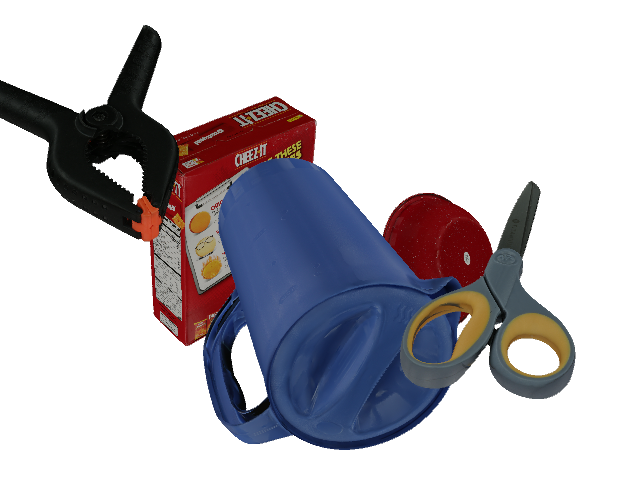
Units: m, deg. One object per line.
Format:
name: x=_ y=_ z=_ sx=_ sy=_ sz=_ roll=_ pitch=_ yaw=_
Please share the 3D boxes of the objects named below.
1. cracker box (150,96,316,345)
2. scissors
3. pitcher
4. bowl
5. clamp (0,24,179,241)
cracker box: x=-0.091 y=-0.020 z=1.081 sx=0.163 sy=0.214 sz=0.072 roll=-27 pitch=47 yaw=-34
scissors: x=0.117 y=0.025 z=0.590 sx=0.096 sy=0.016 sz=0.201 roll=21 pitch=40 yaw=28
pitcher: x=-0.011 y=0.038 z=0.796 sx=0.149 sy=0.145 sz=0.243 roll=3 pitch=26 yaw=-20
bowl: x=0.145 y=0.022 z=1.205 sx=0.161 sy=0.162 sz=0.055 roll=0 pitch=-6 yaw=-39
clamp: x=-0.156 y=-0.085 z=0.791 sx=0.164 sy=0.036 sz=0.210 roll=-25 pitch=56 yaw=-25
